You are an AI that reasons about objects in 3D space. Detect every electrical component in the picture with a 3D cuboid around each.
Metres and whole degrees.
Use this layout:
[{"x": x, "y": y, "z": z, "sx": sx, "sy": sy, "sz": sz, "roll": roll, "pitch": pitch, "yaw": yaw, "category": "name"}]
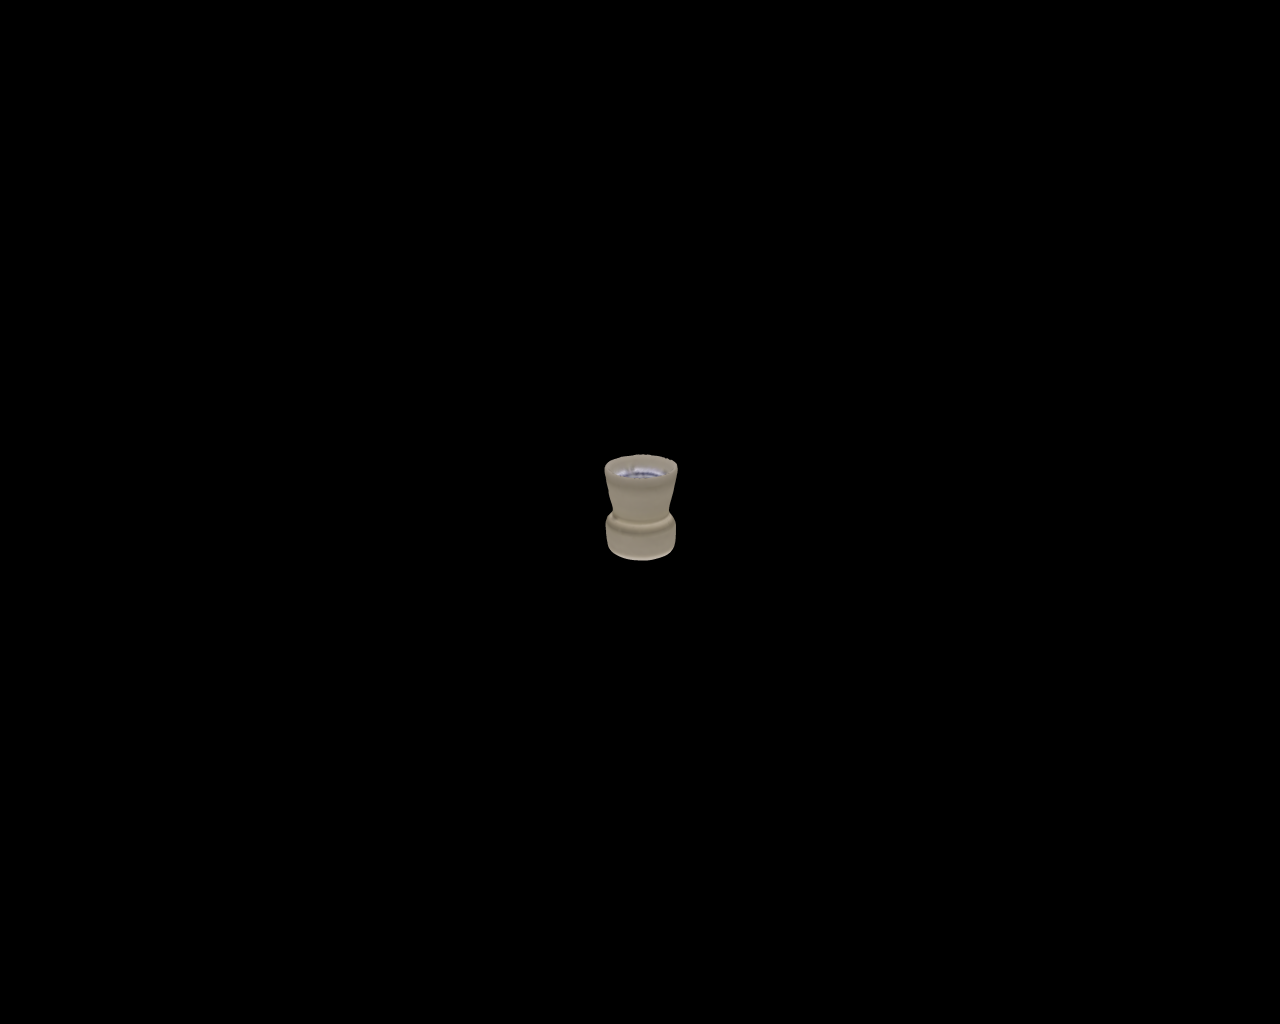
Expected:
[{"x": 0.001, "y": -0.003, "z": 0.650, "sx": 0.045, "sy": 0.055, "sz": 0.045, "roll": 0, "pitch": 22, "yaw": 0, "category": "electrical component"}]
